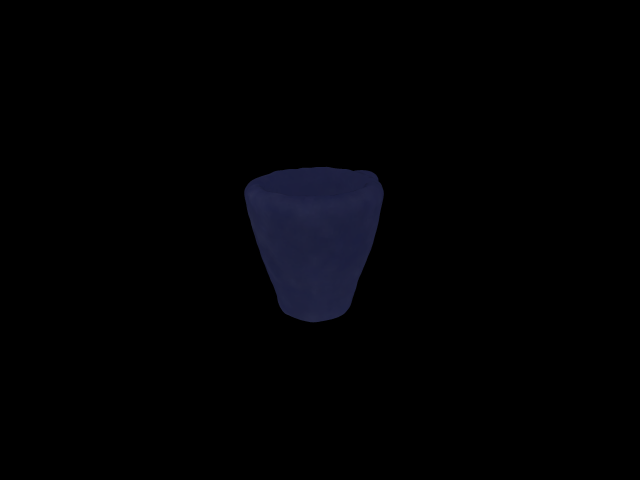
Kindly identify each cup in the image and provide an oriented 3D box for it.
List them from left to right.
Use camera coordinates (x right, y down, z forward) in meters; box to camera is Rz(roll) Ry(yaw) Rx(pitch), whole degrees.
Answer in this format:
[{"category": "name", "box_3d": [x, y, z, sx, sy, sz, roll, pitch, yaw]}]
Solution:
[{"category": "cup", "box_3d": [0.004, 0.001, 0.400, 0.091, 0.095, 0.118, 14, 24, 34]}]
